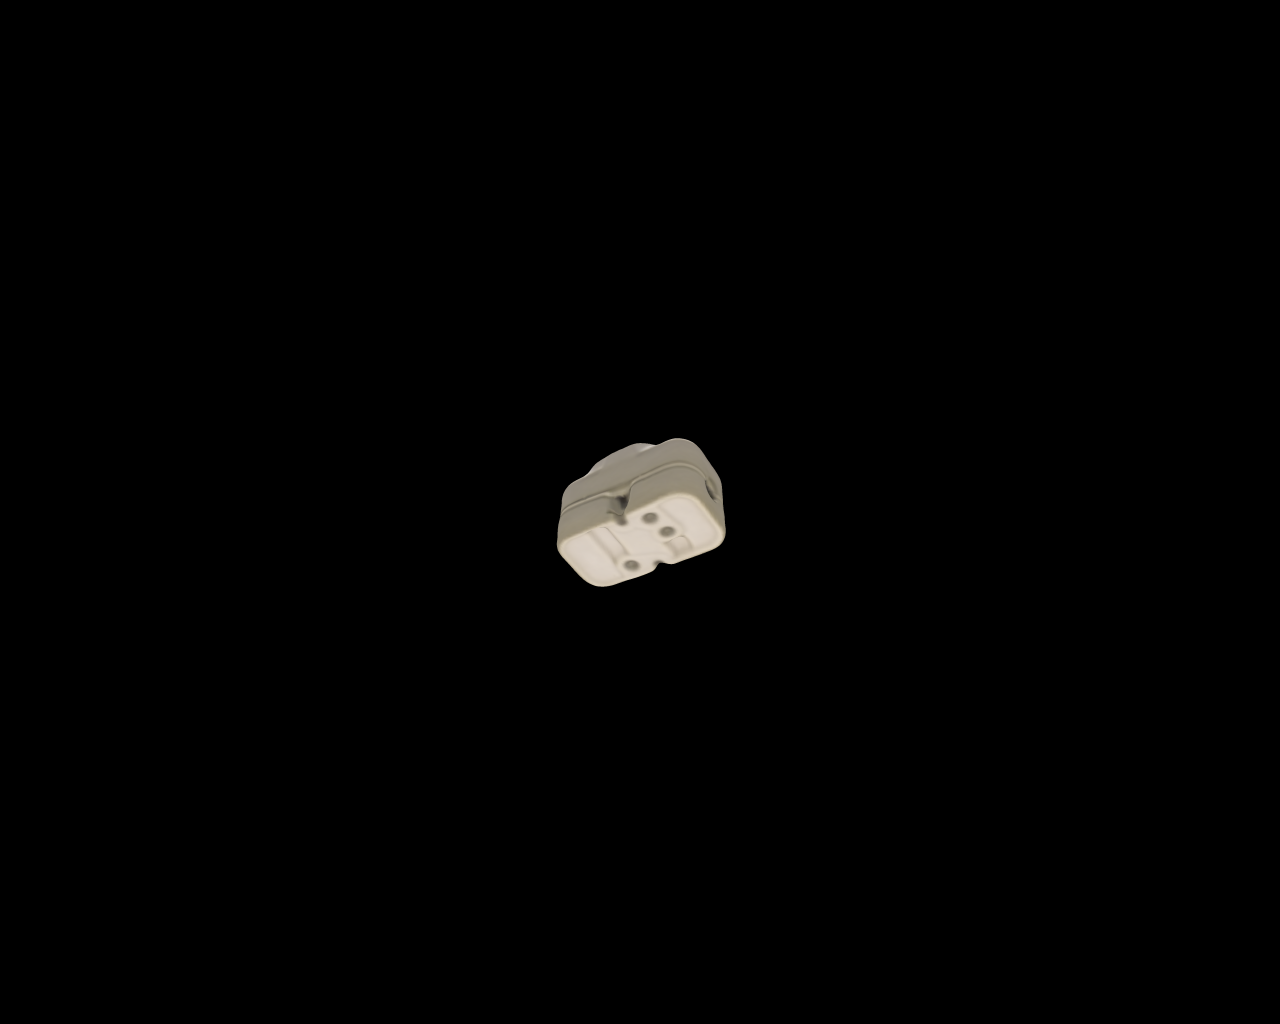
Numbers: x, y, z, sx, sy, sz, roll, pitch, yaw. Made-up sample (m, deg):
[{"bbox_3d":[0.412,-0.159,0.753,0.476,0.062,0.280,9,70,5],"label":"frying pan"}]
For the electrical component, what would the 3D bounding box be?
[{"bbox_3d":[0.001,-0.003,0.650,0.095,0.059,0.053,-22,-49,21],"label":"electrical component"}]
